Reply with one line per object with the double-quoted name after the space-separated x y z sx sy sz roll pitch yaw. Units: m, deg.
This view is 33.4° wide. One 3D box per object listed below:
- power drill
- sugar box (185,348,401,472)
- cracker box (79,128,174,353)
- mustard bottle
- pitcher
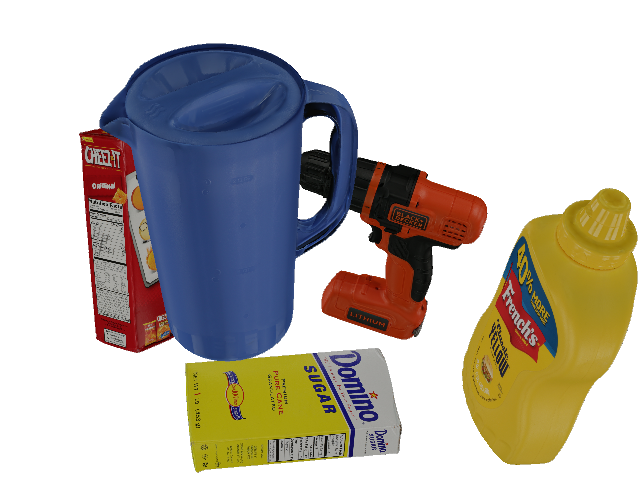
0.052 0.004 1.030 0.184 0.188 0.057 19 47 7 "power drill"
-0.025 0.143 0.916 0.176 0.048 0.093 -6 42 -6 "sugar box"
-0.156 -0.014 1.077 0.072 0.214 0.163 10 19 35 "cracker box"
0.135 0.042 0.615 0.058 0.096 0.192 1 -42 -12 "mustard bottle"
-0.066 -0.022 0.841 0.149 0.243 0.144 25 48 26 "pitcher"
